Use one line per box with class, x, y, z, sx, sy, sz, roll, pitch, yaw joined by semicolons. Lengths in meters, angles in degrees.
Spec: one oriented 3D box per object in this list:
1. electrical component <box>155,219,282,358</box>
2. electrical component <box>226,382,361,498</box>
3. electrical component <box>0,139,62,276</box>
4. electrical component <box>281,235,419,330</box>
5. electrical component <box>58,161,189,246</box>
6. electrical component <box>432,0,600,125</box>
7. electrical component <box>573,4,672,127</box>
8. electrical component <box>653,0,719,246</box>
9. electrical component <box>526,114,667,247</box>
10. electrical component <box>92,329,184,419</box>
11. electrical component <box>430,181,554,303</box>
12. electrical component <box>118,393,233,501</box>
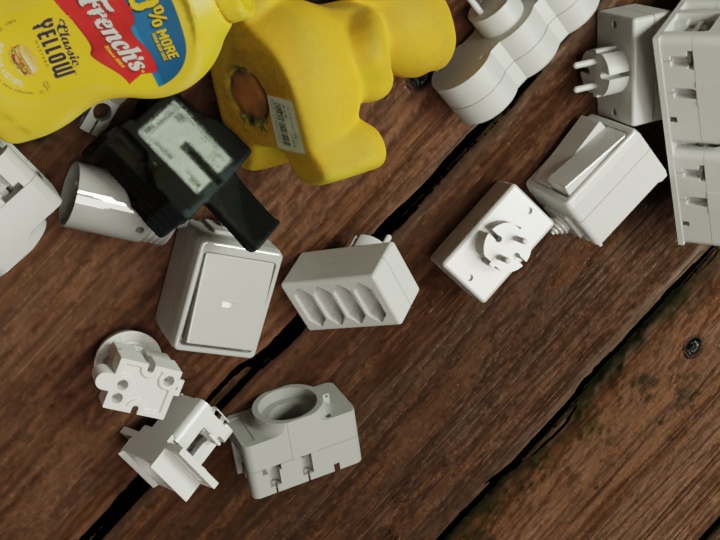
electrical component;-0.096;0.008;0.744;0.062;0.061;0.096;10;105;-28
electrical component;-0.051;0.125;0.818;0.089;0.050;0.055;-17;117;-19
electrical component;-0.235;-0.032;0.668;0.089;0.050;0.055;-43;121;-5
electrical component;0.000;0.000;0.785;0.047;0.083;0.075;60;41;-30
electrical component;-0.152;-0.041;0.708;0.081;0.043;0.043;13;104;-29
electrical component;0.103;-0.178;0.770;0.138;0.052;0.074;-47;122;-2
electrical component;0.196;-0.154;0.827;0.076;0.047;0.083;-16;116;-20
electrical component;0.286;-0.121;0.838;0.105;0.060;0.186;-50;135;-37
electrical component;0.178;-0.069;0.844;0.096;0.062;0.061;-47;122;-2
electrical component;-0.156;0.071;0.743;0.066;0.055;0.048;17;102;-30
electrical component;0.106;-0.020;0.816;0.047;0.076;0.083;42;89;-15
electrical component;-0.129;0.124;0.771;0.063;0.081;0.042;-52;125;-26
